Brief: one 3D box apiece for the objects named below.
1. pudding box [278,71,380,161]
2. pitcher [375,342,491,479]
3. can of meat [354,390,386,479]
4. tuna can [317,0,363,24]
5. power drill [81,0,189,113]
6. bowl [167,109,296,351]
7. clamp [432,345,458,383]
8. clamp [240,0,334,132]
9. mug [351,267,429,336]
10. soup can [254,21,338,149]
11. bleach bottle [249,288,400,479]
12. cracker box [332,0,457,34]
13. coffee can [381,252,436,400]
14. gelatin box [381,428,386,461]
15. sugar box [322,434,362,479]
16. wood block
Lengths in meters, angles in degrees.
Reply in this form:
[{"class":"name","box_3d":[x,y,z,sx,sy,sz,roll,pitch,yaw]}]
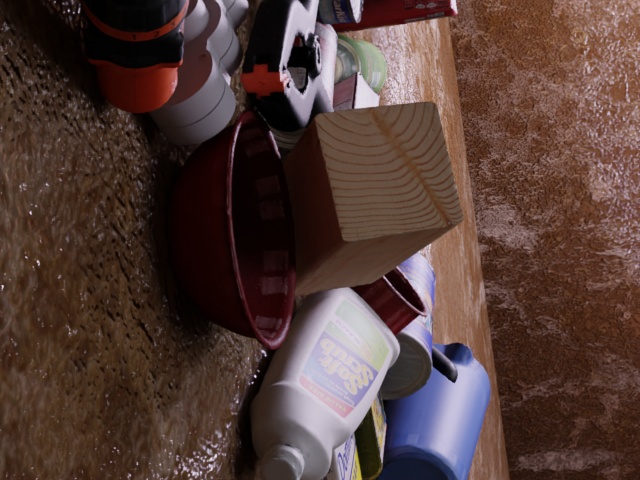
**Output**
[{"class":"pudding box","box_3d":[0.005,-0.091,0.962,0.039,0.090,0.113,47,32,-31]},{"class":"pitcher","box_3d":[0.131,0.248,1.323,0.149,0.145,0.242,67,21,-16]},{"class":"can of meat","box_3d":[0.031,0.171,1.044,0.084,0.057,0.102,-70,152,-65]},{"class":"tuna can","box_3d":[0.014,-0.226,0.904,0.086,0.034,0.086,-1,90,-79]},{"class":"power drill","box_3d":[-0.095,-0.181,0.550,0.185,0.057,0.187,120,-29,-69]},{"class":"bowl","box_3d":[-0.061,-0.004,0.718,0.162,0.055,0.162,-6,90,-78]},{"class":"clamp","box_3d":[0.098,0.113,1.240,0.039,0.120,0.171,45,36,-55]},{"class":"clamp","box_3d":[-0.016,-0.124,0.772,0.209,0.036,0.164,-69,154,-62]},{"class":"mug","box_3d":[0.043,0.058,1.040,0.093,0.081,0.117,44,13,-19]},{"class":"soup can","box_3d":[-0.021,-0.138,0.927,0.068,0.068,0.102,67,22,-52]},{"class":"bleach bottle","box_3d":[0.001,0.128,0.874,0.102,0.068,0.250,49,23,-9]},{"class":"cracker box","box_3d":[0.045,-0.323,1.081,0.072,0.164,0.214,-39,122,-77]},{"class":"coffee can","box_3d":[0.072,0.087,1.152,0.140,0.103,0.103,-79,159,-51]},{"class":"gelatin box","box_3d":[0.049,0.198,1.169,0.073,0.030,0.089,-79,159,-56]},{"class":"sugar box","box_3d":[0.015,0.242,0.961,0.093,0.048,0.176,-48,132,-74]},{"class":"wood block","box_3d":[0.023,-0.024,0.805,0.206,0.090,0.091,135,-55,-70]}]
